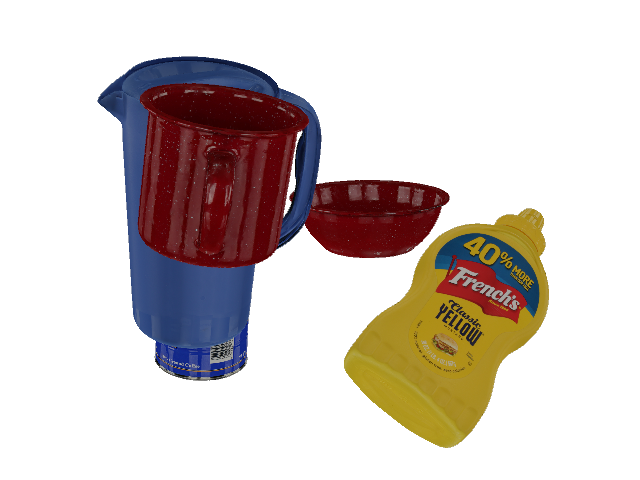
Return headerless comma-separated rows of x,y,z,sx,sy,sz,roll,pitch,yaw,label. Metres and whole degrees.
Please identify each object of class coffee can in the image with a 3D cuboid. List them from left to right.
-0.126,0.065,1.148,0.103,0.140,0.103,4,22,-2,coffee can

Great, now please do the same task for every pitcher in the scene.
-0.099,-0.030,0.940,0.149,0.243,0.144,25,34,32,pitcher

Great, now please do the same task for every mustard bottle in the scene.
0.105,0.045,0.748,0.096,0.191,0.058,37,-31,7,mustard bottle

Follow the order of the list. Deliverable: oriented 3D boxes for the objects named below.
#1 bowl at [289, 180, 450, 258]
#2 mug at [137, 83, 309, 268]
0.050,-0.020,1.078,0.162,0.055,0.162,-1,14,0,bowl
-0.057,-0.032,0.587,0.093,0.081,0.117,6,22,-10,mug
